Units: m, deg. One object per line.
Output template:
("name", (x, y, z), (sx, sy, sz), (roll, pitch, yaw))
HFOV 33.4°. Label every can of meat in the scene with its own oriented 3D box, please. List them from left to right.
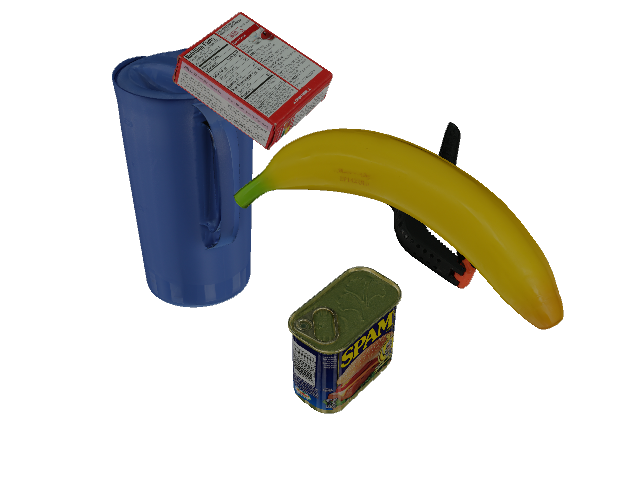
("can of meat", (0.020, 0.086, 0.906), (0.057, 0.084, 0.101), (31, 50, 29))

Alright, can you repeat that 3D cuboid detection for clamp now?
("clamp", (0.101, -0.039, 1.128), (0.164, 0.210, 0.036), (-7, -35, -16))

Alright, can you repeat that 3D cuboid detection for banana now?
("banana", (0.052, -0.018, 0.600), (0.198, 0.070, 0.037), (22, 10, 15))

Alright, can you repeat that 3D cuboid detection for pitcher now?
("pitcher", (-0.122, -0.054, 1.041), (0.145, 0.243, 0.149), (8, 32, 15))

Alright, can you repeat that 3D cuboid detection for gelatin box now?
("gelatin box", (-0.048, -0.115, 0.759), (0.089, 0.030, 0.073), (35, 52, 11))
